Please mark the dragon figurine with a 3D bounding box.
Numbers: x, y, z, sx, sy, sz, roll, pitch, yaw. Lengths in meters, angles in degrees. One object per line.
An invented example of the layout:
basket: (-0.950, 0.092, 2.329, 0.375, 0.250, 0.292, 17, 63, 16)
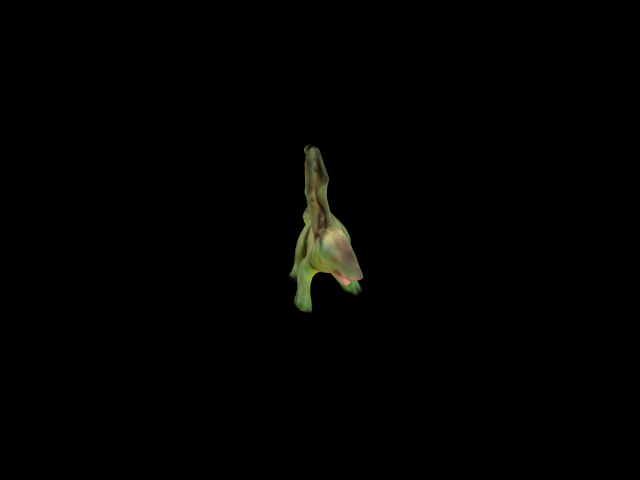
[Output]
dragon figurine: (0.003, -0.043, 0.850, 0.122, 0.237, 0.419, -6, 34, -8)
